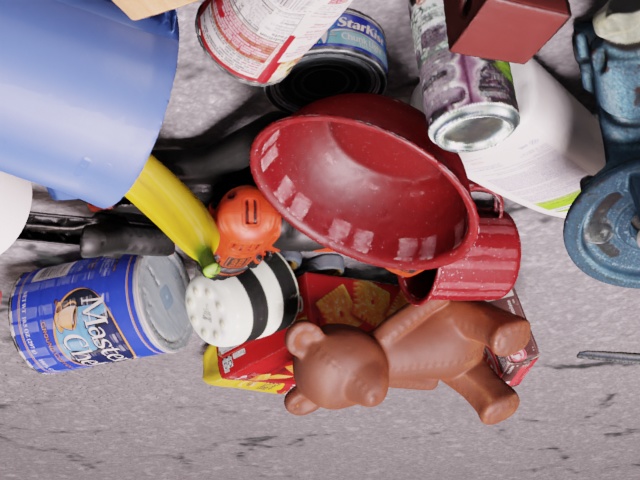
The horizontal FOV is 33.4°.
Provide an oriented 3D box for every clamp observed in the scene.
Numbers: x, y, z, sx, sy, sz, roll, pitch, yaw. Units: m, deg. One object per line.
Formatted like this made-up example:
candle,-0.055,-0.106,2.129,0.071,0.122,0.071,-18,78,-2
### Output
clamp,-0.171,-0.002,0.873,0.120,0.039,0.171,18,-169,41
clamp,-0.089,-0.053,0.826,0.210,0.036,0.164,-5,163,11

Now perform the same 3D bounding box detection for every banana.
banana,-0.137,-0.051,0.758,0.198,0.037,0.069,41,180,-2

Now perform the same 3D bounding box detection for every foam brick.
foam brick,0.102,-0.147,0.604,0.051,0.078,0.053,6,153,-19

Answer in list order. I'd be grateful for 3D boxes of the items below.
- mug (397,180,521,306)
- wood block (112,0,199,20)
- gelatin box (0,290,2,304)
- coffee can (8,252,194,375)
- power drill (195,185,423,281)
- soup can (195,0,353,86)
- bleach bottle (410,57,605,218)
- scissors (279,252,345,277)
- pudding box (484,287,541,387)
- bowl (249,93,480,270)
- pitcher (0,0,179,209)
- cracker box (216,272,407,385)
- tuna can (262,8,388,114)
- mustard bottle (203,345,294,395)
mug,0.123,0.001,0.920,0.081,0.093,0.117,2,118,-19
wood block,-0.100,-0.199,0.466,0.090,0.091,0.206,-13,152,21
gelatin box,-0.320,0.043,0.889,0.089,0.030,0.073,-2,156,1
coffee can,-0.202,0.065,0.995,0.140,0.103,0.102,-12,153,20
power drill,-0.006,0.001,0.866,0.187,0.057,0.185,-1,169,-14
soup can,-0.021,-0.143,0.614,0.068,0.068,0.102,12,151,-26
bleach bottle,0.175,-0.058,0.817,0.103,0.068,0.250,-16,154,33
scissors,-0.069,0.046,1.064,0.202,0.016,0.096,-20,152,31
pudding box,0.171,0.083,1.046,0.039,0.113,0.090,-11,155,-10
bowl,0.036,-0.048,0.716,0.162,0.055,0.162,19,151,11
pitcher,-0.206,-0.121,0.598,0.242,0.149,0.145,17,173,-29
cracker box,0.024,0.102,1.104,0.213,0.072,0.164,11,152,-37
tuna can,0.003,-0.116,0.713,0.086,0.034,0.086,-2,154,-1
mustard bottle,-0.033,0.150,1.236,0.191,0.058,0.096,14,148,-31
